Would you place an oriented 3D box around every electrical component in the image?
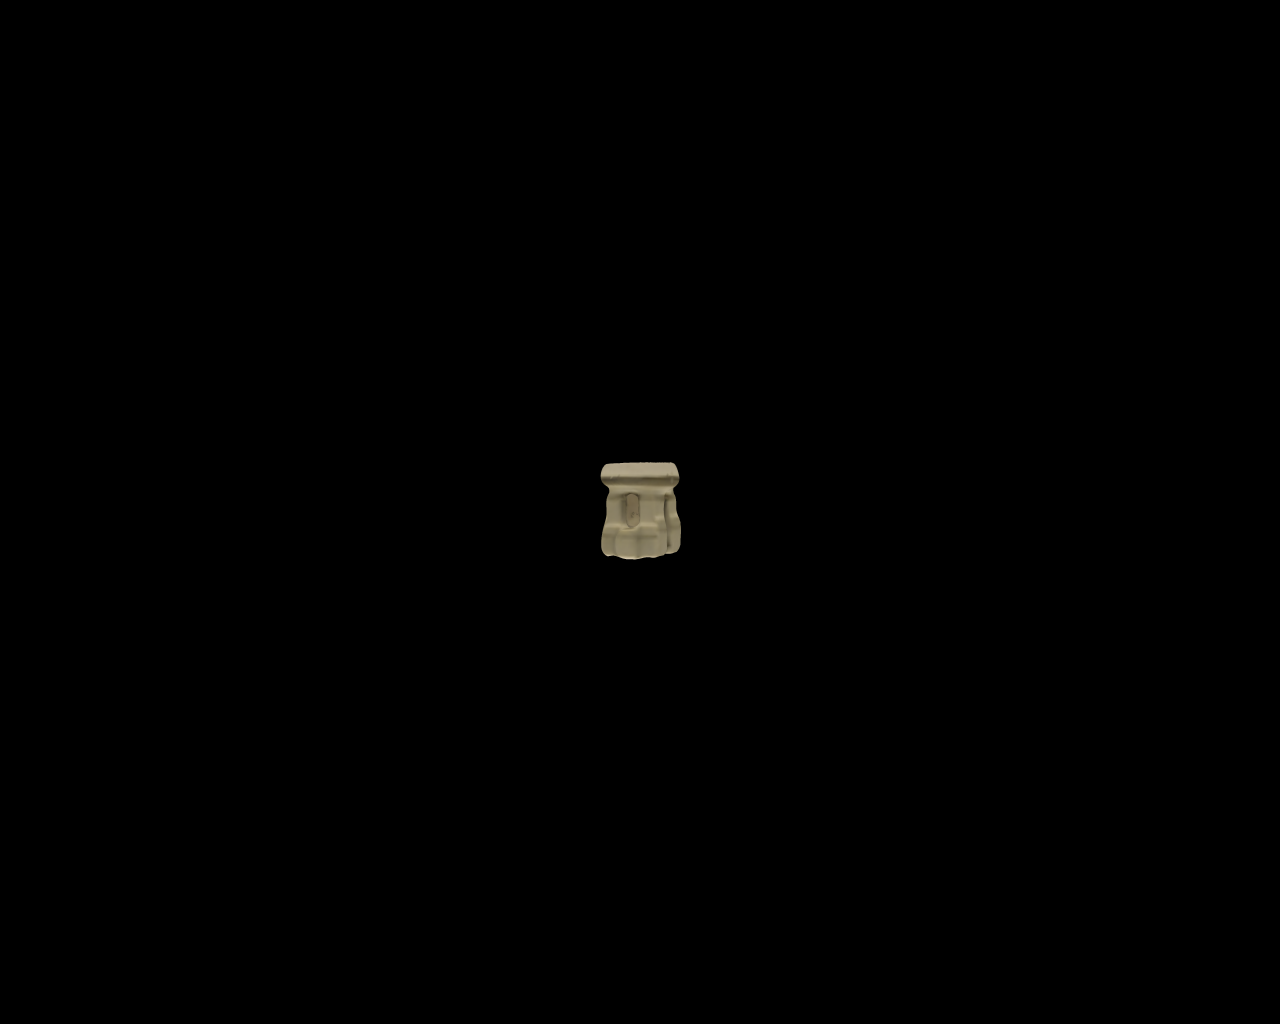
[{"bbox_3d":[0.001,-0.003,0.650,0.048,0.055,0.066,1,3,20],"label":"electrical component"}]
